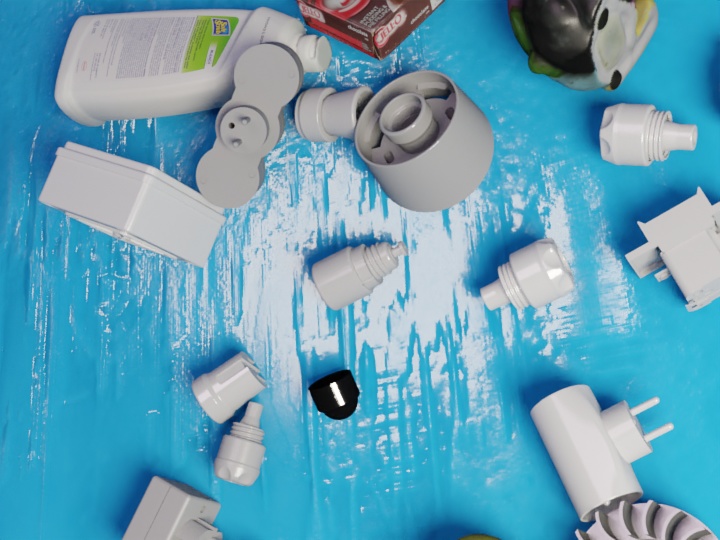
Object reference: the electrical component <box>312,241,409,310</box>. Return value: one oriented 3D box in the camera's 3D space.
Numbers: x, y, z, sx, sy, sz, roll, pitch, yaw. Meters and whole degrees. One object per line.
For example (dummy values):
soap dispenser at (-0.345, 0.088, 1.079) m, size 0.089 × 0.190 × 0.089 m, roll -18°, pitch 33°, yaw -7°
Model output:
electrical component at (0.000, 0.000, 0.814) m, size 0.078 × 0.040 × 0.040 m, roll -26°, pitch 62°, yaw 16°

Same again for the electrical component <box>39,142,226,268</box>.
electrical component at (-0.187, -0.053, 0.889) m, size 0.109 × 0.109 × 0.056 m, roll 18°, pitch 83°, yaw 31°

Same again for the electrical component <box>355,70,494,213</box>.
electrical component at (0.048, -0.101, 0.828) m, size 0.099 × 0.064 × 0.099 m, roll -19°, pitch 51°, yaw 25°

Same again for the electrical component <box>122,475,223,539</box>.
electrical component at (-0.129, 0.201, 0.802) m, size 0.077 × 0.047 × 0.065 m, roll 21°, pitch 81°, yaw 30°

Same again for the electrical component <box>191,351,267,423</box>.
electrical component at (-0.101, 0.090, 0.834) m, size 0.046 × 0.040 × 0.040 m, roll -36°, pitch 59°, yaw 4°

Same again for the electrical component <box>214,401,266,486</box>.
electrical component at (-0.087, 0.130, 0.814) m, size 0.035 × 0.035 × 0.061 m, roll 8°, pitch 73°, yaw 29°

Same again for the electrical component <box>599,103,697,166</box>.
electrical component at (0.201, -0.093, 0.746) m, size 0.062 × 0.043 × 0.043 m, roll 7°, pitch 75°, yaw 28°

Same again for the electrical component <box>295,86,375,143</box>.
electrical component at (-0.019, -0.125, 0.868) m, size 0.055 × 0.045 × 0.045 m, roll 3°, pitch 73°, yaw 29°

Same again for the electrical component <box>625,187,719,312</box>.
electrical component at (0.221, -0.011, 0.706) m, size 0.081 × 0.042 × 0.063 m, roll -31°, pitch 62°, yaw 14°

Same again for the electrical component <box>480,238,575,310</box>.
electrical component at (0.115, 0.008, 0.752) m, size 0.062 × 0.043 × 0.043 m, roll -27°, pitch 62°, yaw 17°

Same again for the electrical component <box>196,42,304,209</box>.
electrical component at (-0.090, -0.113, 0.858) m, size 0.052 × 0.073 × 0.138 m, roll 23°, pitch 105°, yaw -3°

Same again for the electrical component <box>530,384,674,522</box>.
electrical component at (0.161, 0.109, 0.690) m, size 0.079 × 0.044 × 0.077 m, roll -31°, pitch 61°, yaw 14°
